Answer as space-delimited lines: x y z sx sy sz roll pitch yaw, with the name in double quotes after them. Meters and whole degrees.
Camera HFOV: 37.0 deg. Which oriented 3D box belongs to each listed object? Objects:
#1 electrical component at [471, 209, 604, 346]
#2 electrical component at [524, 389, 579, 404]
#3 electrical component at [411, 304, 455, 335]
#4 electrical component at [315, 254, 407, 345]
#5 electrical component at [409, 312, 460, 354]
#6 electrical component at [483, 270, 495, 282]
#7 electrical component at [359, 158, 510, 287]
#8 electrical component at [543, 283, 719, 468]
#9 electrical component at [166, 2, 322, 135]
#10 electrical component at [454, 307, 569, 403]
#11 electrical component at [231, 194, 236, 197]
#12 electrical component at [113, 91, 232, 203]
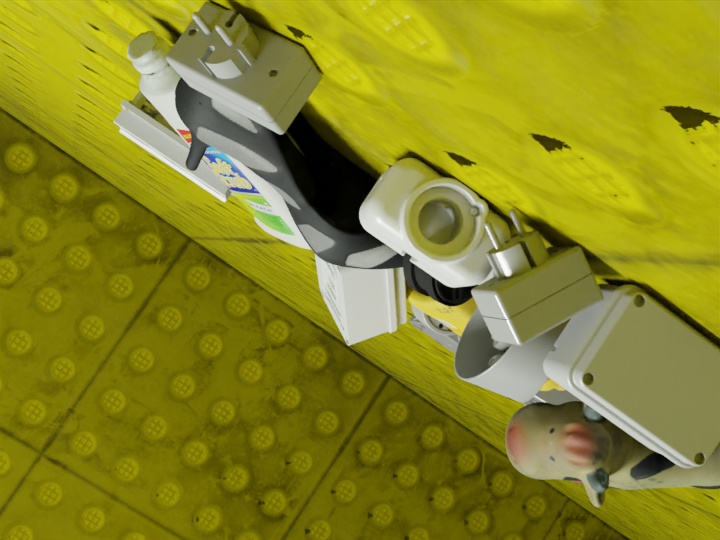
0.106 -0.001 0.694 0.076 0.066 0.047 64 168 -6 "electrical component"
0.195 0.116 1.079 0.109 0.056 0.108 31 173 19 "electrical component"
0.080 0.033 1.052 0.055 0.055 0.047 36 176 -15 "electrical component"
0.000 0.000 0.935 0.113 0.057 0.078 84 162 -48 "electrical component"
0.107 0.060 1.132 0.100 0.048 0.100 35 173 -11 "electrical component"
0.107 0.003 0.780 0.044 0.044 0.065 35 178 -10 "electrical component"
0.052 -0.032 0.739 0.095 0.053 0.059 34 173 -6 "electrical component"
0.189 0.068 0.702 0.113 0.078 0.057 35 176 -12 "electrical component"
-0.079 -0.134 0.662 0.083 0.047 0.075 30 172 25 "electrical component"
0.119 0.049 0.809 0.064 0.099 0.099 27 173 -1 "electrical component"
-0.108 -0.092 1.087 0.043 0.043 0.081 37 172 -24 "electrical component"
-0.161 -0.126 1.016 0.121 0.063 0.079 34 173 -2 "electrical component"
